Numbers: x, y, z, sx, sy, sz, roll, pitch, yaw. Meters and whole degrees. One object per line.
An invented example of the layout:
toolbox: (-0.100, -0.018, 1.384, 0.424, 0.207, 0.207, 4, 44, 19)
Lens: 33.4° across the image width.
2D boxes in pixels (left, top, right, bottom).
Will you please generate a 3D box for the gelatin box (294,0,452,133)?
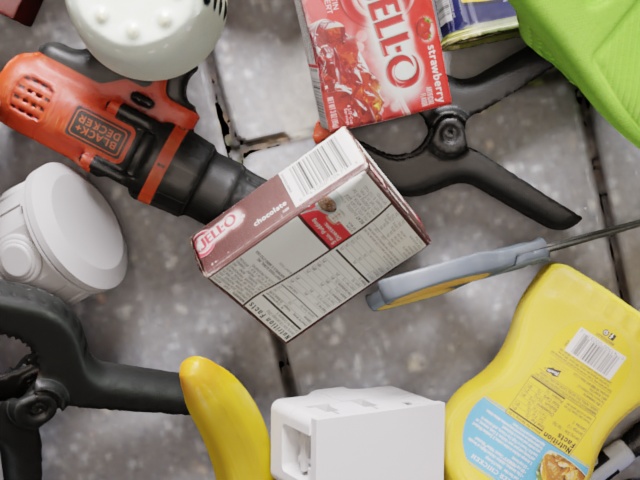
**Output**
gelatin box: (0.029, -0.112, 0.600, 0.073, 0.030, 0.089, -14, 104, -7)

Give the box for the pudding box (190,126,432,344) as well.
pudding box: (-0.004, 0.001, 0.618, 0.113, 0.039, 0.090, -34, 138, 10)

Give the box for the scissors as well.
scissors: (0.113, 0.014, 0.658, 0.201, 0.096, 0.016, -12, 81, -32)

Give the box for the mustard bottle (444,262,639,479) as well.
mustard bottle: (0.128, 0.115, 0.655, 0.096, 0.058, 0.191, 34, 92, -3)

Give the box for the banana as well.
banana: (-0.052, 0.154, 0.640, 0.037, 0.069, 0.198, 10, 109, 29)

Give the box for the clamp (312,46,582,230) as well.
clamp: (0.083, -0.076, 0.646, 0.171, 0.039, 0.120, 8, 93, -4)

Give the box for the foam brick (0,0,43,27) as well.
foam brick: (-0.180, -0.170, 0.617, 0.053, 0.051, 0.078, 26, 93, -6)

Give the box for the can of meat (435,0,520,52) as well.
can of meat: (0.114, -0.164, 0.632, 0.102, 0.057, 0.084, -12, 94, -3)

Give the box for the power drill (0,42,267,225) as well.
power drill: (-0.074, -0.111, 0.625, 0.184, 0.057, 0.187, 27, 92, -9)

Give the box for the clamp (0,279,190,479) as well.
clamp: (-0.166, 0.095, 0.608, 0.164, 0.036, 0.209, -43, 128, 3)

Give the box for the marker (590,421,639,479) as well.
marker: (0.171, 0.153, 0.680, 0.121, 0.020, 0.020, -37, 96, 0)

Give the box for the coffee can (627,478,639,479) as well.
coffee can: (0.212, 0.211, 0.627, 0.102, 0.140, 0.103, 0, 95, -4)
